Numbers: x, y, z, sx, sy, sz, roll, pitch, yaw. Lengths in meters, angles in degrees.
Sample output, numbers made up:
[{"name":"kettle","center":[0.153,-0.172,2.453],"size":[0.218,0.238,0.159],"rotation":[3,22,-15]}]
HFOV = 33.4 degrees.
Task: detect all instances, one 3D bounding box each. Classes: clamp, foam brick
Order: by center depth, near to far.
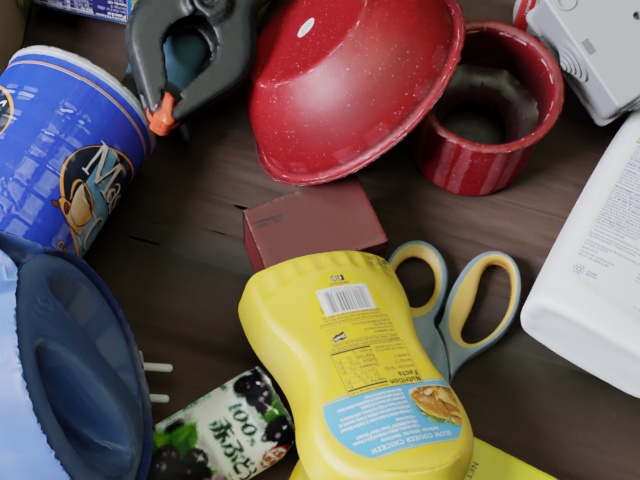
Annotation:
[{"name":"clamp","center":[-0.077,-0.149,0.646],"size":[0.120,0.039,0.171],"rotation":[27,71,-1]},{"name":"foam brick","center":[-0.004,0.001,0.667],"size":[0.078,0.051,0.053],"rotation":[-19,68,-9]}]

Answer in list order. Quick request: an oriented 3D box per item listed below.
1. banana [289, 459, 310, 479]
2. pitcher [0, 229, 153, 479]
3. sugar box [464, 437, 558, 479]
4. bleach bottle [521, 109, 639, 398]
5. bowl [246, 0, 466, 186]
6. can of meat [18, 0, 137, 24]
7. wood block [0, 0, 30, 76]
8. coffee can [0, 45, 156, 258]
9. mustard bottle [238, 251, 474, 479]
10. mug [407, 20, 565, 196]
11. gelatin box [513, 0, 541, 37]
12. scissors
[{"name":"banana","center":[0.007,0.186,0.594],"size":[0.070,0.037,0.198],"rotation":[1,69,15]},{"name":"pitcher","center":[-0.214,0.112,0.552],"size":[0.243,0.145,0.149],"rotation":[-19,58,12]},{"name":"sugar box","center":[0.143,0.192,0.595],"size":[0.176,0.048,0.093],"rotation":[24,69,9]},{"name":"bleach bottle","center":[0.227,-0.029,0.681],"size":[0.102,0.068,0.250],"rotation":[30,68,11]},{"name":"bowl","center":[0.008,-0.113,0.662],"size":[0.162,0.055,0.162],"rotation":[-27,40,25]},{"name":"can of meat","center":[-0.151,-0.197,0.733],"size":[0.084,0.057,0.102],"rotation":[12,51,1]},{"name":"wood block","center":[-0.247,-0.176,0.712],"size":[0.090,0.091,0.206],"rotation":[5,68,1]},{"name":"coffee can","center":[-0.175,-0.031,0.637],"size":[0.103,0.103,0.140],"rotation":[23,61,7]},{"name":"mustard bottle","center":[0.030,0.096,0.585],"size":[0.096,0.058,0.192],"rotation":[-6,53,-28]},{"name":"mug","center":[0.090,-0.080,0.686],"size":[0.117,0.081,0.093],"rotation":[3,68,-1]},{"name":"gelatin box","center":[0.183,-0.168,0.731],"size":[0.089,0.073,0.030],"rotation":[6,67,1]},{"name":"scissors","center":[0.053,0.081,0.654],"size":[0.096,0.016,0.201],"rotation":[31,70,13]}]
